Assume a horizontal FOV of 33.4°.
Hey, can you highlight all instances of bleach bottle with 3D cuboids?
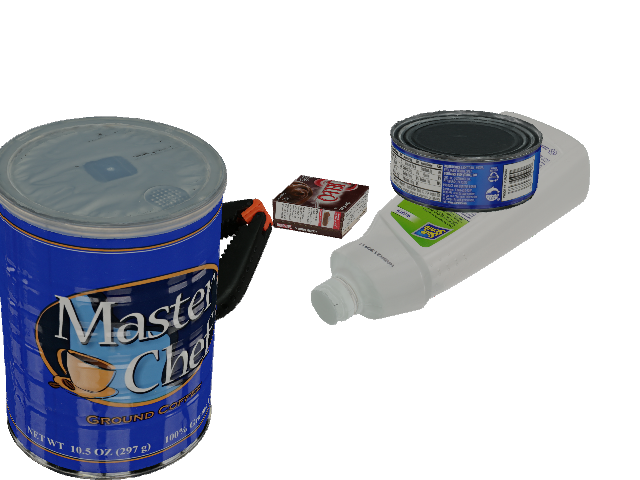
[{"bbox_3d":[0.091,-0.013,0.813,0.250,0.068,0.103,-31,41,-29],"label":"bleach bottle"}]

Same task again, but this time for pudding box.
[{"bbox_3d":[0.001,-0.042,1.281,0.090,0.039,0.113,9,23,15],"label":"pudding box"}]

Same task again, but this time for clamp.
[{"bbox_3d":[-0.130,0.035,0.802,0.165,0.210,0.036,42,-9,26],"label":"clamp"}]

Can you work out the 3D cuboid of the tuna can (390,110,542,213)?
[{"bbox_3d":[0.082,-0.046,0.610,0.086,0.034,0.086,0,24,0],"label":"tuna can"}]

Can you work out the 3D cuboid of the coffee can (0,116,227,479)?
[{"bbox_3d":[-0.099,0.026,0.505,0.102,0.140,0.103,5,31,-3],"label":"coffee can"}]
